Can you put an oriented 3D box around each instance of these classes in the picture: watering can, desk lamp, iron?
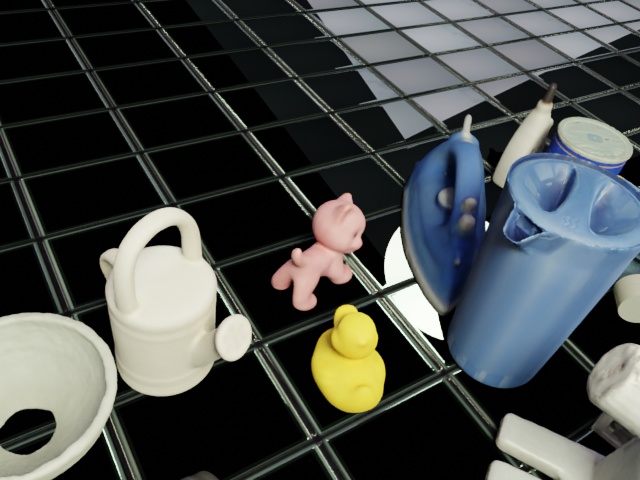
[{"bbox_3d":[-0.139,0.054,0.532,0.172,0.194,0.101,16,44,4],"label":"watering can"},{"bbox_3d":[0.271,0.184,0.472,0.203,0.213,0.118,23,45,12],"label":"desk lamp"},{"bbox_3d":[0.176,-0.043,0.739,0.118,0.141,0.258,11,43,-1],"label":"iron"}]

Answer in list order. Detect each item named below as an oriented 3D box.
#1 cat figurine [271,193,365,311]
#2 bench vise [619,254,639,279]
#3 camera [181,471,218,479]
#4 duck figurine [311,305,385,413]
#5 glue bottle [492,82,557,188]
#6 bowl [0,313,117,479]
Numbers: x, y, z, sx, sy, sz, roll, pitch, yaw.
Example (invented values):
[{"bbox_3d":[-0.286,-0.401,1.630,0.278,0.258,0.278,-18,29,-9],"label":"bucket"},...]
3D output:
[{"bbox_3d":[0.006,0.002,0.672,0.067,0.118,0.128,35,48,23],"label":"cat figurine"},{"bbox_3d":[0.492,-0.018,0.723,0.207,0.220,0.121,7,44,-5],"label":"bench vise"},{"bbox_3d":[-0.113,0.242,0.412,0.137,0.101,0.142,-30,57,-35],"label":"camera"},{"bbox_3d":[0.034,0.115,0.585,0.078,0.086,0.104,-3,45,-15],"label":"duck figurine"},{"bbox_3d":[0.319,-0.159,0.865,0.078,0.173,0.037,-28,56,-34],"label":"glue bottle"},{"bbox_3d":[-0.259,0.149,0.496,0.167,0.075,0.167,6,44,-6],"label":"bowl"}]
